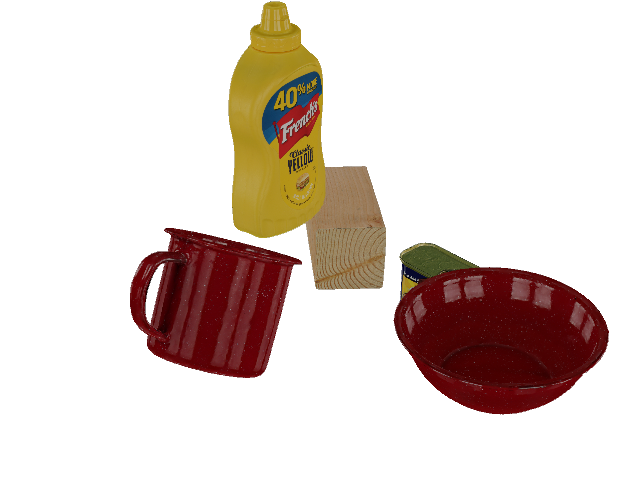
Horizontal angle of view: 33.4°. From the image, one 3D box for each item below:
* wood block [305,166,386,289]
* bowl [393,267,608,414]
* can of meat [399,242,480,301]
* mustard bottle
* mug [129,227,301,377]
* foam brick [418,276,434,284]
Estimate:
[{"bbox_3d":[0.030,-0.021,1.451,0.090,0.090,0.206,-1,26,-5],"label":"wood block"},{"bbox_3d":[0.136,0.084,0.825,0.162,0.055,0.162,0,31,0],"label":"bowl"},{"bbox_3d":[0.140,0.063,1.258,0.057,0.084,0.102,-25,39,-36],"label":"can of meat"},{"bbox_3d":[-0.036,-0.104,0.891,0.058,0.192,0.096,22,37,34],"label":"mustard bottle"},{"bbox_3d":[-0.075,0.040,0.696,0.093,0.081,0.117,15,2,41],"label":"mug"},{"bbox_3d":[0.126,0.076,1.025,0.051,0.078,0.053,-8,18,-31],"label":"foam brick"}]
